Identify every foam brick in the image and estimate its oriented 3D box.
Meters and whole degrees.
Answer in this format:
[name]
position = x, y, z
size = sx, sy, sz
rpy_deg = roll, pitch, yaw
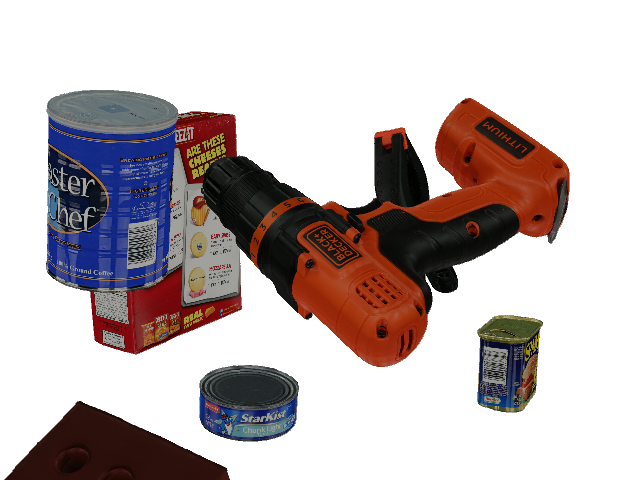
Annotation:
[foam brick]
position = -0.079, 0.112, 0.430
size = 0.078, 0.051, 0.052
rpy_deg = 18, 44, 24

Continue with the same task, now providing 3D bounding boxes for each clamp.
[clamp]
position = 0.076, -0.008, 0.922
size = 0.039, 0.171, 0.120
rpy_deg = -14, 18, 20

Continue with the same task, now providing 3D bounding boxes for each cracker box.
[cracker box]
position = -0.158, -0.013, 1.077
size = 0.072, 0.214, 0.163
rpy_deg = 9, 19, 35

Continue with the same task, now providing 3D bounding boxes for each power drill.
[power drill]
position = 0.043, -0.021, 0.655
size = 0.187, 0.057, 0.185
rpy_deg = -28, 52, -25

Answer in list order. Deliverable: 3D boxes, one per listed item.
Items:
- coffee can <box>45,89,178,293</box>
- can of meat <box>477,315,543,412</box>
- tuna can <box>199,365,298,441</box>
[coffee can]
position = -0.171, -0.042, 0.871
size = 0.103, 0.140, 0.103
rpy_deg = 5, 22, -2
[can of meat]
position = 0.208, 0.135, 1.179
size = 0.058, 0.084, 0.102
rpy_deg = 6, 10, 23
[tuna can]
position = -0.062, 0.140, 0.920
size = 0.086, 0.034, 0.086
rpy_deg = 3, 17, -1
